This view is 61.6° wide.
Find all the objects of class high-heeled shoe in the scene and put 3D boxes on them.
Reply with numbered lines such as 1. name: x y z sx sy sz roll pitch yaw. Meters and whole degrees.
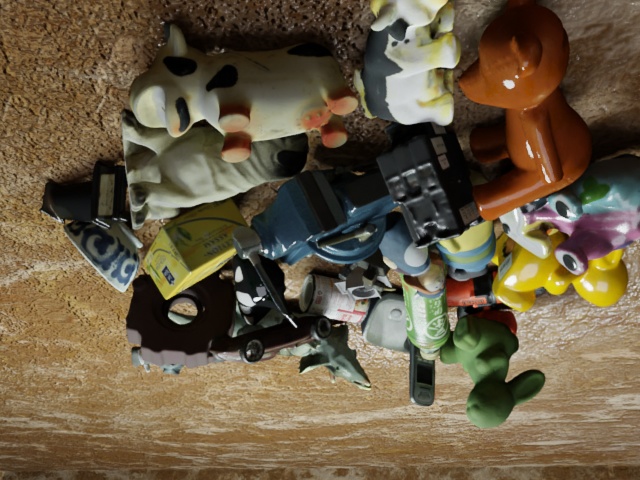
1. high-heeled shoe: -0.107 0.053 0.783 0.145 0.086 0.249 54 163 -24

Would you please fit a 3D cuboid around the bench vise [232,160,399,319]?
1. bench vise: -0.007 -0.011 0.638 0.224 0.129 0.240 -36 176 -24

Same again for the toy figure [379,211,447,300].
1. toy figure: 0.126 0.030 0.713 0.064 0.058 0.154 -32 120 16

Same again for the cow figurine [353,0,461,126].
1. cow figurine: 0.072 -0.173 0.471 0.098 0.068 0.167 -1 147 13

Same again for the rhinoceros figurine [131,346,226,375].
1. rhinoceros figurine: -0.269 0.211 1.053 0.190 0.112 0.073 -2 151 -10

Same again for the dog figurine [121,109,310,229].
1. dog figurine: -0.120 -0.081 0.607 0.190 0.121 0.172 -6 -174 -21

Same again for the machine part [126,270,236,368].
1. machine part: -0.214 0.112 0.838 0.179 0.179 0.056 6 146 -8

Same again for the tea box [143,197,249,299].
1. tea box: -0.163 0.013 0.700 0.098 0.068 0.169 -32 178 -28

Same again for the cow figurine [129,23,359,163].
1. cow figurine: -0.075 -0.140 0.494 0.195 0.127 0.085 -10 150 -10

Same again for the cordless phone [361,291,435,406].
1. cordless phone: 0.141 0.191 0.938 0.146 0.184 0.089 18 149 -25

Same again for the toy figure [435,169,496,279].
1. toy figure: 0.188 -0.020 0.697 0.089 0.082 0.180 -27 135 9

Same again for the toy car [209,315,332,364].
1. toy car: -0.071 0.151 0.808 0.089 0.053 0.202 -4 -176 44

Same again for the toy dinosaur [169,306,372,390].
1. toy dinosaur: -0.092 0.170 0.985 0.405 0.131 0.192 14 147 -8

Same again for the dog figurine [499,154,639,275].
1. dog figurine: 0.337 -0.059 0.608 0.219 0.192 0.108 -24 115 -9

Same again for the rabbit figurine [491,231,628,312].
1. rabbit figurine: 0.340 0.025 0.731 0.173 0.122 0.162 24 122 0

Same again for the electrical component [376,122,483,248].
1. electrical component: 0.117 -0.066 0.569 0.058 0.134 0.115 -22 178 30

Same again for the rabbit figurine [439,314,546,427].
1. rabbit figurine: 0.283 0.233 0.904 0.159 0.170 0.121 15 146 -14

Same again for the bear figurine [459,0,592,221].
1. bear figurine: 0.176 -0.121 0.499 0.132 0.120 0.195 -17 142 33

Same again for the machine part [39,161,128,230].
1. machine part: -0.292 -0.052 0.674 0.139 0.084 0.039 -6 177 27

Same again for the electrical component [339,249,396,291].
1. electrical component: 0.082 0.026 0.765 0.078 0.102 0.045 15 152 27
